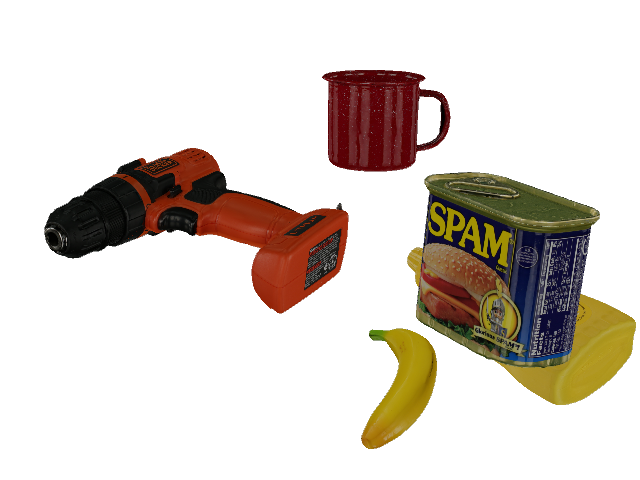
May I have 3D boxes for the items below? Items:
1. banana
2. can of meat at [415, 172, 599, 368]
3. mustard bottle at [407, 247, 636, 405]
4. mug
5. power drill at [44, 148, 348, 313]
[{"bbox_3d":[0.079,0.135,1.024,0.070,0.037,0.197,-23,19,15],"label":"banana"},{"bbox_3d":[0.099,0.015,0.591,0.057,0.084,0.102,-6,20,-32],"label":"can of meat"},{"bbox_3d":[0.141,0.052,0.835,0.096,0.058,0.192,-28,41,-31],"label":"mustard bottle"},{"bbox_3d":[0.060,-0.110,0.975,0.117,0.081,0.093,0,16,-1],"label":"mug"},{"bbox_3d":[-0.088,-0.009,0.809,0.188,0.057,0.184,22,32,24],"label":"power drill"}]
